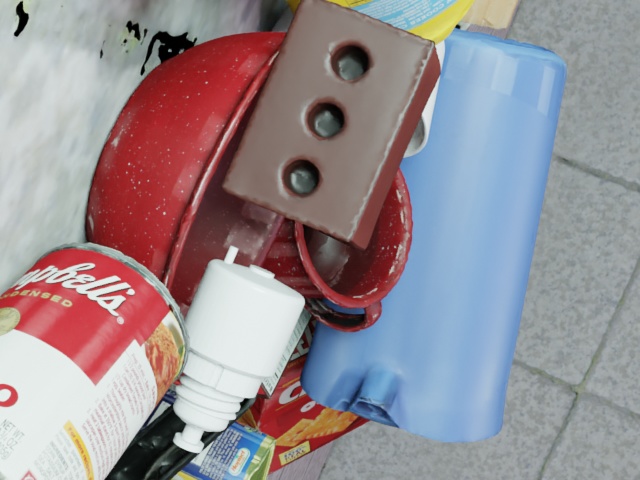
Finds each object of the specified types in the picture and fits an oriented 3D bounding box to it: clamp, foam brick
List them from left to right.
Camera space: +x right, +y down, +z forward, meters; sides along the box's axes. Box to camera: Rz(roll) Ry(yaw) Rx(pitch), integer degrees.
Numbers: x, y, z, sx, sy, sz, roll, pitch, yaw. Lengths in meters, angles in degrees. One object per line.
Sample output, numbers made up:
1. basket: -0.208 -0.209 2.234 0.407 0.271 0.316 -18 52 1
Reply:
1. clamp: -0.095 0.117 0.495 0.120 0.039 0.172 -17 154 -36
2. foam brick: 0.006 -0.041 0.395 0.051 0.053 0.078 7 105 -81

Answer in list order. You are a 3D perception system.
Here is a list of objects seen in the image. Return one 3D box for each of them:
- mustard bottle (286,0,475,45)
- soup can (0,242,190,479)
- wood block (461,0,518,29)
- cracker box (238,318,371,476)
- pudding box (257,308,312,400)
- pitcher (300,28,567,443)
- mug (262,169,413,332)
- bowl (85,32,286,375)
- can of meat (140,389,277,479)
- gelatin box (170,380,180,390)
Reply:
1. mustard bottle: 0.026 -0.125 0.445 0.096 0.058 0.191 -27 161 11
2. soup can: -0.096 0.056 0.356 0.102 0.068 0.069 -55 166 -51
3. wood block: 0.094 -0.236 0.605 0.090 0.090 0.206 -86 -171 -47
4. cracker box: 0.006 0.102 0.873 0.164 0.072 0.214 -25 156 -19
5. pudding box: -0.036 0.029 0.665 0.113 0.039 0.090 -60 146 -30
6. pitcher: 0.077 -0.008 0.678 0.149 0.144 0.243 31 -69 62
7. mug: -0.004 0.001 0.593 0.093 0.082 0.117 -45 119 -37
8. bowl: -0.052 -0.025 0.453 0.162 0.055 0.162 24 89 -82
9. can of meat: -0.079 0.143 0.655 0.102 0.084 0.057 104 13 -48
10. gelatin box: -0.075 0.086 0.709 0.073 0.030 0.089 -60 170 -33
